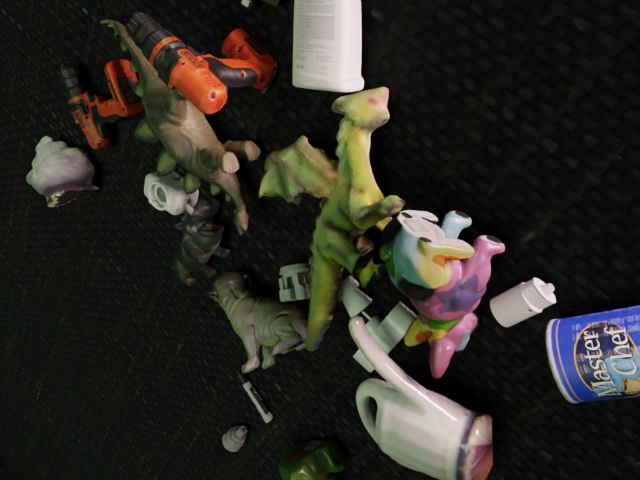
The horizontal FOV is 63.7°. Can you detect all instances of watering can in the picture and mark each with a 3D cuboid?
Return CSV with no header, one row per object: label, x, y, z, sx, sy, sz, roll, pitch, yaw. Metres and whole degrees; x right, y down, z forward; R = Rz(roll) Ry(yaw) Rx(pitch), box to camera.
watering can,0.149,0.264,0.780,0.225,0.106,0.340,13,135,31

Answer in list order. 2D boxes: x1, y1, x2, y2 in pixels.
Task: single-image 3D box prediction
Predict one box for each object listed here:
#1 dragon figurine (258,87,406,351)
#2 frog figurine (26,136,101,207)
dragon figurine,0.002,-0.039,0.778,0.245,0.123,0.403,44,117,22
frog figurine,-0.574,-0.166,1.128,0.137,0.122,0.160,-25,84,6
